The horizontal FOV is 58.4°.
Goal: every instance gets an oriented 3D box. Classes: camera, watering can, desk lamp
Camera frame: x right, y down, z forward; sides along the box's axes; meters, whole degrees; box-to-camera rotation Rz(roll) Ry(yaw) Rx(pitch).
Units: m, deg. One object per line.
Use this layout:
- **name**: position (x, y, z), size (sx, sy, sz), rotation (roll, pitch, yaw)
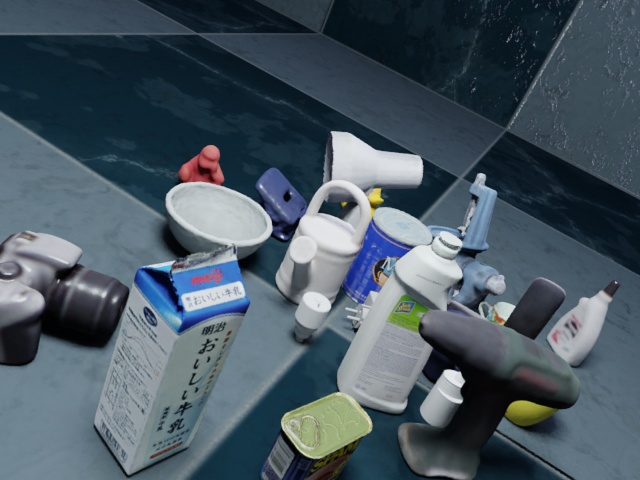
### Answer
- **camera**: position (-0.287, 0.060, 0.624), size (0.137, 0.101, 0.143), rotation (20, 28, -9)
- **watering can**: position (0.010, 0.004, 0.855), size (0.101, 0.194, 0.173), rotation (22, 28, -4)
- **desk lamp**: position (0.079, -0.074, 1.023), size (0.203, 0.213, 0.118), rotation (17, 29, -15)

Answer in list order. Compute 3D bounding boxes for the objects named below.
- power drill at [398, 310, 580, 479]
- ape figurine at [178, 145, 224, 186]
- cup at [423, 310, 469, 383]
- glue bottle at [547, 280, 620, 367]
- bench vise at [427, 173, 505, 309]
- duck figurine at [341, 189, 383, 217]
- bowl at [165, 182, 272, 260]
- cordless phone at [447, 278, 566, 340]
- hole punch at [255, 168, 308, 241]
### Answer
- **power drill**: position (0.177, 0.183, 0.666), size (0.230, 0.208, 0.075), rotation (14, 30, -20)
- **ape figurine**: position (-0.205, -0.126, 1.017), size (0.078, 0.092, 0.076), rotation (22, 28, -5)
- **cup**: position (0.189, 0.170, 0.820), size (0.092, 0.095, 0.118), rotation (22, 28, -5)
- **glue bottle**: position (0.473, 0.139, 1.014), size (0.037, 0.173, 0.078), rotation (12, 30, -22)
- **bench vise**: position (0.284, 0.004, 1.046), size (0.122, 0.219, 0.206), rotation (-8, 42, -46)
- **duck figurine**: position (0.095, -0.090, 1.201), size (0.078, 0.086, 0.104), rotation (2, 35, -36)
- **bowl**: position (-0.162, -0.016, 0.881), size (0.168, 0.074, 0.167), rotation (19, 28, -11)
- **cordless phone**: position (0.280, 0.115, 0.890), size (0.147, 0.185, 0.094), rotation (32, 29, 13)
- **hole punch**: position (-0.071, -0.067, 1.023), size (0.101, 0.091, 0.109), rotation (25, 28, 1)
